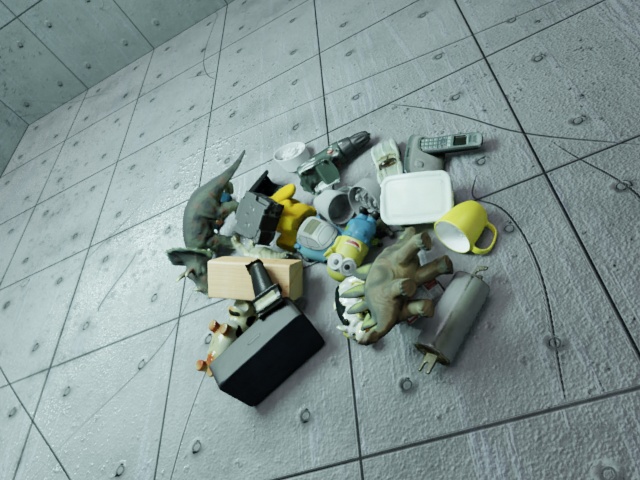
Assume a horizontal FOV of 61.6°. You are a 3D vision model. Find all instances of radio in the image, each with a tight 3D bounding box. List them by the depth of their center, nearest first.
[{"bbox_3d":[-0.109,0.244,1.157,0.229,0.131,0.073,-41,41,-2],"label":"radio"}]

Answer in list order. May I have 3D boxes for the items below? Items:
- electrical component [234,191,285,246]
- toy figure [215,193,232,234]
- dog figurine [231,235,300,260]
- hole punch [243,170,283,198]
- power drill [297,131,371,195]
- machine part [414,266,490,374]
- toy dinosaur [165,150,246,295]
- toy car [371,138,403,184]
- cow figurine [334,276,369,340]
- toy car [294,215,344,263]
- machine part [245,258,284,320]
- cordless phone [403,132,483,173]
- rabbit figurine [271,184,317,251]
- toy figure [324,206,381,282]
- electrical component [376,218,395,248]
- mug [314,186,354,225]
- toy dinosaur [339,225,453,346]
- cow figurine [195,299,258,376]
[{"bbox_3d":[-0.161,-0.058,1.348,0.134,0.058,0.114,26,100,46],"label":"electrical component"},{"bbox_3d":[-0.321,-0.077,1.654,0.064,0.058,0.154,-47,19,61],"label":"toy figure"},{"bbox_3d":[-0.150,0.089,1.362,0.191,0.121,0.172,27,106,28],"label":"dog figurine"},{"bbox_3d":[-0.167,-0.132,1.581,0.142,0.092,0.116,-58,16,-15],"label":"hole punch"},{"bbox_3d":[0.029,-0.212,1.461,0.232,0.086,0.207,-26,24,22],"label":"power drill"},{"bbox_3d":[0.252,0.147,1.022,0.079,0.079,0.243,16,65,43],"label":"machine part"},{"bbox_3d":[-0.315,-0.059,1.476,0.131,0.192,0.404,14,99,34],"label":"toy dinosaur"},{"bbox_3d":[0.179,-0.194,1.391,0.073,0.056,0.202,-24,44,17],"label":"toy car"},{"bbox_3d":[0.069,0.155,1.154,0.098,0.068,0.167,-24,40,25],"label":"cow figurine"},{"bbox_3d":[-0.003,-0.004,1.322,0.162,0.102,0.109,21,69,47],"label":"toy car"},{"bbox_3d":[-0.125,0.100,1.167,0.084,0.039,0.139,-41,48,13],"label":"machine part"},{"bbox_3d":[0.297,-0.193,1.288,0.184,0.088,0.146,-6,51,27],"label":"cordless phone"},{"bbox_3d":[-0.106,-0.075,1.422,0.173,0.121,0.162,16,56,25],"label":"rabbit figurine"},{"bbox_3d":[0.081,0.015,1.241,0.082,0.089,0.180,17,71,34],"label":"toy figure"},{"bbox_3d":[0.138,-0.022,1.294,0.063,0.021,0.094,-38,41,2],"label":"electrical component"},{"bbox_3d":[0.036,-0.101,1.396,0.109,0.080,0.107,-54,34,-8],"label":"mug"},{"bbox_3d":[0.148,0.065,1.049,0.199,0.105,0.471,-26,13,35],"label":"toy dinosaur"},{"bbox_3d":[-0.200,0.229,1.261,0.086,0.127,0.195,4,71,39],"label":"cow figurine"}]
